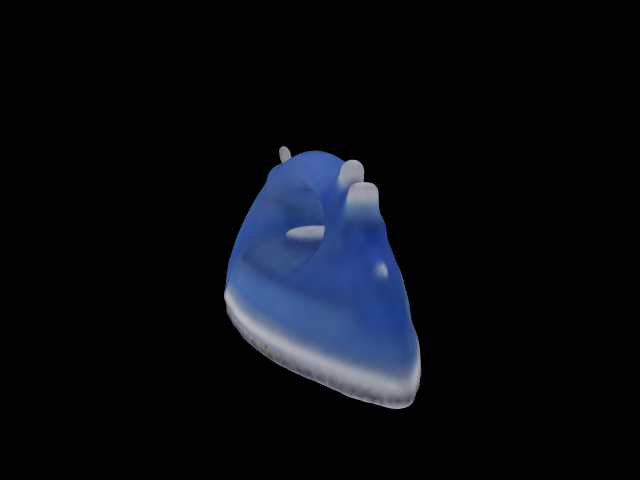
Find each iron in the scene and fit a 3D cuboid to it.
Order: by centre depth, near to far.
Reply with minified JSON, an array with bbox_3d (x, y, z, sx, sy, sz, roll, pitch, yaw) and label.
[{"bbox_3d":[0.004,0.001,0.400,0.119,0.141,0.257,-2,7,-19],"label":"iron"}]
